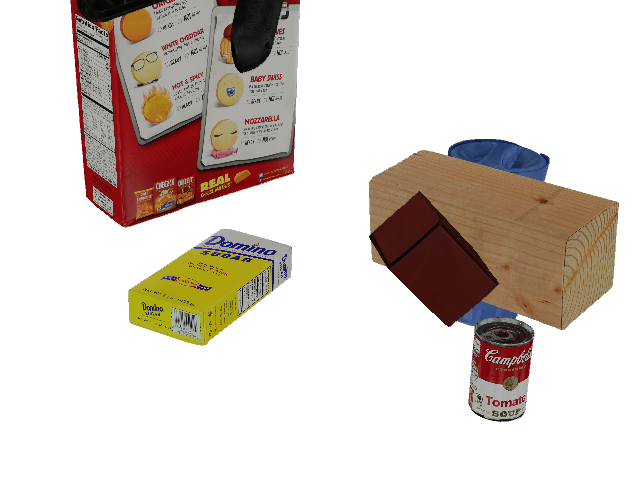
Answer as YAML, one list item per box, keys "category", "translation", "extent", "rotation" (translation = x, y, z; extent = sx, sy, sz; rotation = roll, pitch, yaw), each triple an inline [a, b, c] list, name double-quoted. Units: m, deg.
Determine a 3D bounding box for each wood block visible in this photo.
- category: "wood block"
  translation: [0.152, -0.007, 0.968]
  extent: [0.206, 0.090, 0.090]
  rotation: [20, 36, 37]

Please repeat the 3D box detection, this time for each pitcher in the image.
- category: "pitcher"
  translation: [0.220, -0.007, 1.445]
  extent: [0.149, 0.243, 0.145]
  rotation: [5, 23, 3]

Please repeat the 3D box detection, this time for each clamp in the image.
- category: "clamp"
  translation: [-0.030, -0.147, 0.559]
  extent: [0.120, 0.039, 0.171]
  rotation: [35, 64, 29]

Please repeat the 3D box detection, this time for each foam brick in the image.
- category: "foam brick"
  translation: [0.084, 0.014, 0.785]
  extent: [0.078, 0.051, 0.053]
  rotation: [43, 10, -30]

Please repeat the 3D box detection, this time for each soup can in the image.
- category: "soup can"
  translation: [0.208, 0.149, 1.234]
  extent: [0.068, 0.102, 0.068]
  rotation: [1, 23, -1]

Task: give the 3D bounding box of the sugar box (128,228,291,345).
- category: "sugar box"
  translation: [-0.112, 0.044, 1.118]
  extent: [0.093, 0.048, 0.176]
  rotation: [15, 31, 23]

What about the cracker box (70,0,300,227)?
- category: "cracker box"
  translation: [-0.098, -0.135, 0.794]
  extent: [0.163, 0.214, 0.072]
  rotation: [-21, 36, -35]
